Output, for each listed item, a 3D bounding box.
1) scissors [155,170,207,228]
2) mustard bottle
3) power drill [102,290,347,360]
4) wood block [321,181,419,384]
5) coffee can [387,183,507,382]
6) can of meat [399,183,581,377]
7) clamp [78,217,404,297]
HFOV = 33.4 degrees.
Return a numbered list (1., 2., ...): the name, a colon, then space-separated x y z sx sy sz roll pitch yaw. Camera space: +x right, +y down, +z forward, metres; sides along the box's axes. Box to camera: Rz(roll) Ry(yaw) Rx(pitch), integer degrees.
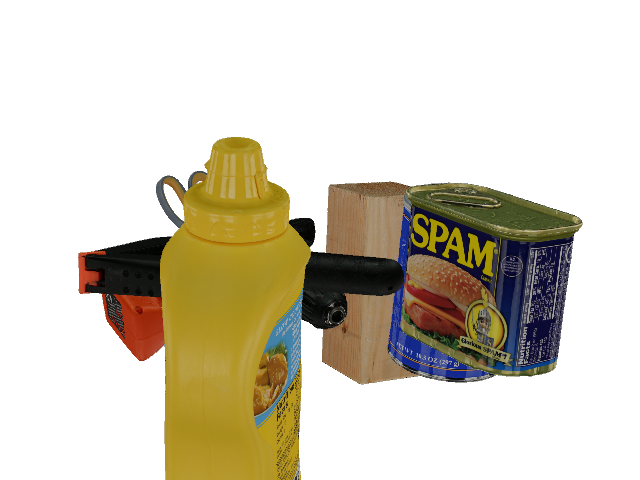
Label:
1. scissors: -0.115 0.001 1.244 0.016 0.201 0.096 -28 15 41
2. mustard bottle: -0.034 0.051 0.439 0.058 0.192 0.096 7 24 11
3. power drill: -0.089 0.050 0.957 0.187 0.057 0.185 -14 25 -26
4. wood block: 0.063 0.044 1.188 0.090 0.206 0.091 -4 14 -29
5. coffee can: 0.114 0.033 0.897 0.103 0.140 0.103 4 20 -2
6. can of meat: 0.090 0.020 0.592 0.057 0.084 0.102 -7 19 -34
7. clamp: -0.058 0.017 0.735 0.209 0.036 0.165 -6 13 -29
